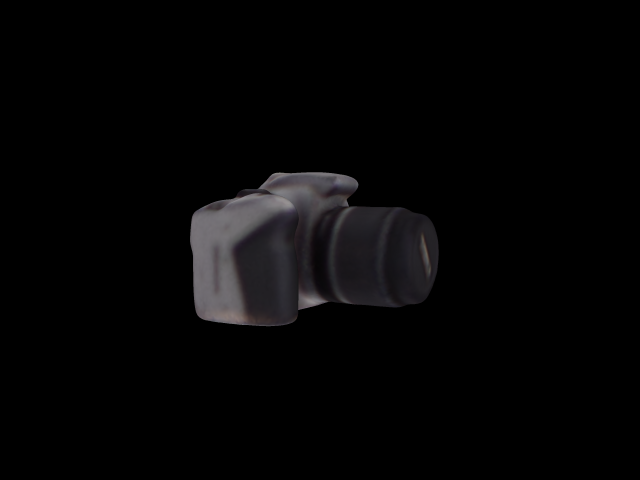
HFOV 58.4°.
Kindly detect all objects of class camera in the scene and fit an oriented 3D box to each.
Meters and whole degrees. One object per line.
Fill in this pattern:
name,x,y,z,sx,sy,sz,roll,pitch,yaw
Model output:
camera,0.004,0.001,0.400,0.136,0.101,0.144,2,4,31
